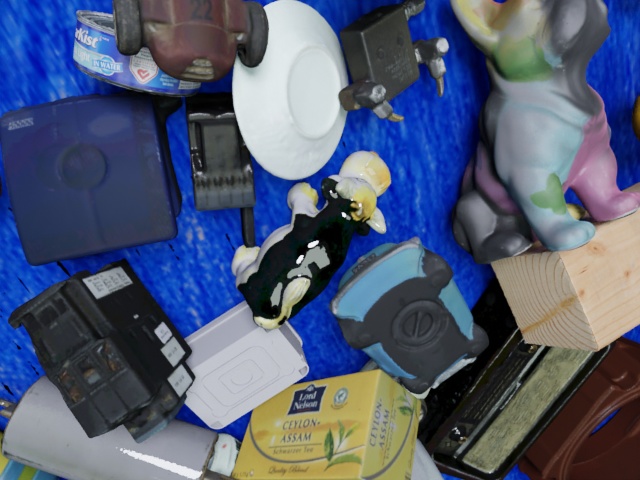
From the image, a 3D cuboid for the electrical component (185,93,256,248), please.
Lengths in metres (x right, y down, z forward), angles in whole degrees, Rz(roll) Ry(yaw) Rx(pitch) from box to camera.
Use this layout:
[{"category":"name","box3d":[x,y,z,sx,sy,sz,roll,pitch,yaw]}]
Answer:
[{"category":"electrical component","box3d":[-0.078,-0.052,0.425,0.048,0.075,0.119,-5,120,-12]}]

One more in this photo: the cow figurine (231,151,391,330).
[{"category":"cow figurine","box3d":[-0.002,-0.003,0.454,0.068,0.098,0.167,39,101,-21]}]

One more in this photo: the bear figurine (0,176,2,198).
[{"category":"bear figurine","box3d":[-0.294,0.041,0.371,0.132,0.120,0.195,5,118,4]}]

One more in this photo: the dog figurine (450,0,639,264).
[{"category":"dog figurine","box3d":[0.163,-0.101,0.450,0.108,0.191,0.219,-20,90,-24]}]

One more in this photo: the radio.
[{"category":"radio","box3d":[0.199,0.160,0.599,0.131,0.073,0.229,23,107,-23]}]

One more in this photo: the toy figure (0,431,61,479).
[{"category":"toy figure","box3d":[-0.307,0.209,0.488,0.180,0.082,0.089,41,89,-23]}]

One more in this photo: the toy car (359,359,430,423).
[{"category":"toy car","box3d":[0.038,0.199,0.576,0.056,0.074,0.201,37,101,-30]}]

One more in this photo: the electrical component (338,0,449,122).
[{"category":"electrical component","box3d":[0.058,-0.138,0.418,0.102,0.045,0.078,-35,128,-29]}]

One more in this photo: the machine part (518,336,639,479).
[{"category":"machine part","box3d":[0.347,0.222,0.654,0.201,0.087,0.201,21,108,-26]}]

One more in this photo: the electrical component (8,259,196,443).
[{"category":"electrical component","box3d":[-0.158,0.087,0.423,0.058,0.115,0.134,-34,91,6]}]

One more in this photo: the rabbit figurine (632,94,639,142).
[{"category":"rabbit figurine","box3d":[0.331,-0.139,0.466,0.173,0.122,0.162,-49,142,-11]}]

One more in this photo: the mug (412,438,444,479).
[{"category":"mug","box3d":[0.085,0.269,0.526,0.081,0.107,0.109,15,113,-35]}]

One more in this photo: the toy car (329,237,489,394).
[{"category":"toy car","box3d":[0.078,0.060,0.501,0.109,0.103,0.161,-40,119,8]}]

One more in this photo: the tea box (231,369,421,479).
[{"category":"tea box","box3d":[0.003,0.188,0.504,0.170,0.098,0.068,-25,126,39]}]

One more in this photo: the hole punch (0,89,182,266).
[{"category":"hole punch","box3d":[-0.166,-0.047,0.397,0.142,0.092,0.115,-11,114,-5]}]

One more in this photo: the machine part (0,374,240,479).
[{"category":"machine part","box3d":[-0.183,0.183,0.482,0.243,0.079,0.079,19,110,-3]}]

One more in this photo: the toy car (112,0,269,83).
[{"category":"toy car","box3d":[-0.080,-0.194,0.320,0.089,0.053,0.202,-1,85,-24]}]
